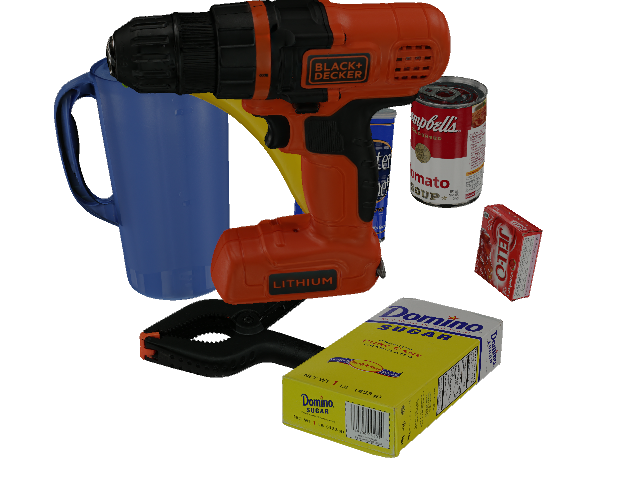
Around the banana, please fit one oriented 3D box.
[{"bbox_3d":[-0.055,-0.090,0.806,0.198,0.069,0.037,35,-6,13],"label":"banana"}]

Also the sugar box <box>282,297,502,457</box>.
[{"bbox_3d":[0.058,0.095,0.792,0.093,0.048,0.175,12,25,30],"label":"sugar box"}]

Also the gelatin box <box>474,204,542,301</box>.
[{"bbox_3d":[0.212,0.013,1.218,0.030,0.089,0.073,-11,32,-27],"label":"gelatin box"}]

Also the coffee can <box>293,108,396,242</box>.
[{"bbox_3d":[0.025,-0.074,1.149,0.103,0.140,0.103,4,11,-1],"label":"coffee can"}]

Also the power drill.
[{"bbox_3d":[-0.025,-0.049,0.611,0.184,0.188,0.057,-3,41,-10],"label":"power drill"}]

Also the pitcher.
[{"bbox_3d":[-0.163,-0.066,1.074,0.149,0.243,0.144,11,27,26],"label":"pitcher"}]

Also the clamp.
[{"bbox_3d":[-0.060,0.092,0.994,0.209,0.036,0.165,-10,37,-20],"label":"clamp"}]

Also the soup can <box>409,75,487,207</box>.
[{"bbox_3d":[0.115,-0.089,0.967,0.068,0.102,0.068,-1,30,1],"label":"soup can"}]
